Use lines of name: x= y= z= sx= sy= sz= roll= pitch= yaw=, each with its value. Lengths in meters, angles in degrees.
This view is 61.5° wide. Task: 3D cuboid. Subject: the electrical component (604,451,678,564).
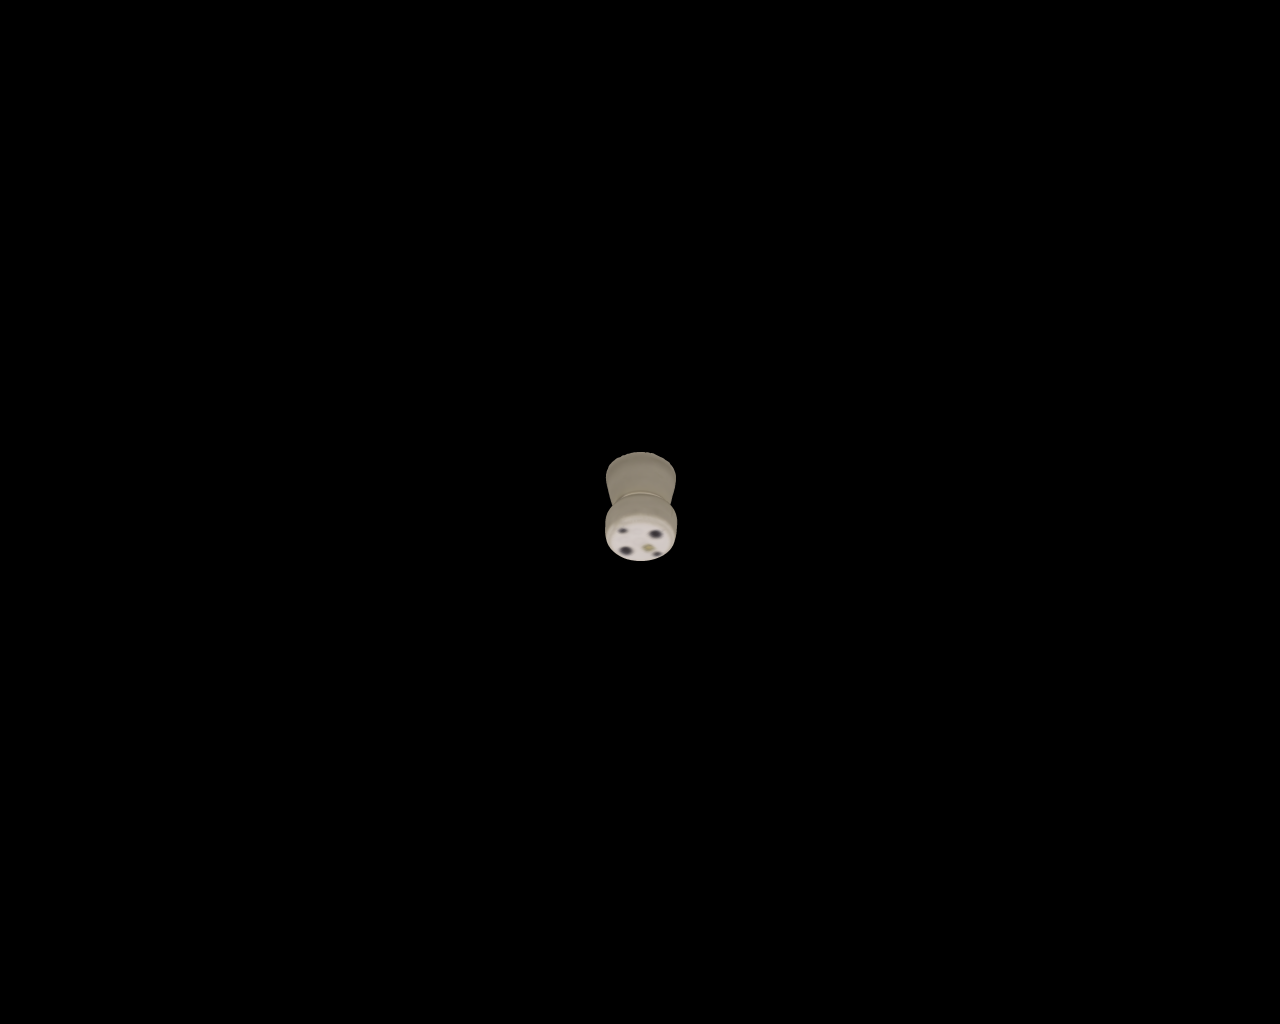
electrical component: x=0.001 y=-0.003 z=0.650 sx=0.045 sy=0.055 sz=0.044 roll=0 pitch=-42 yaw=0
